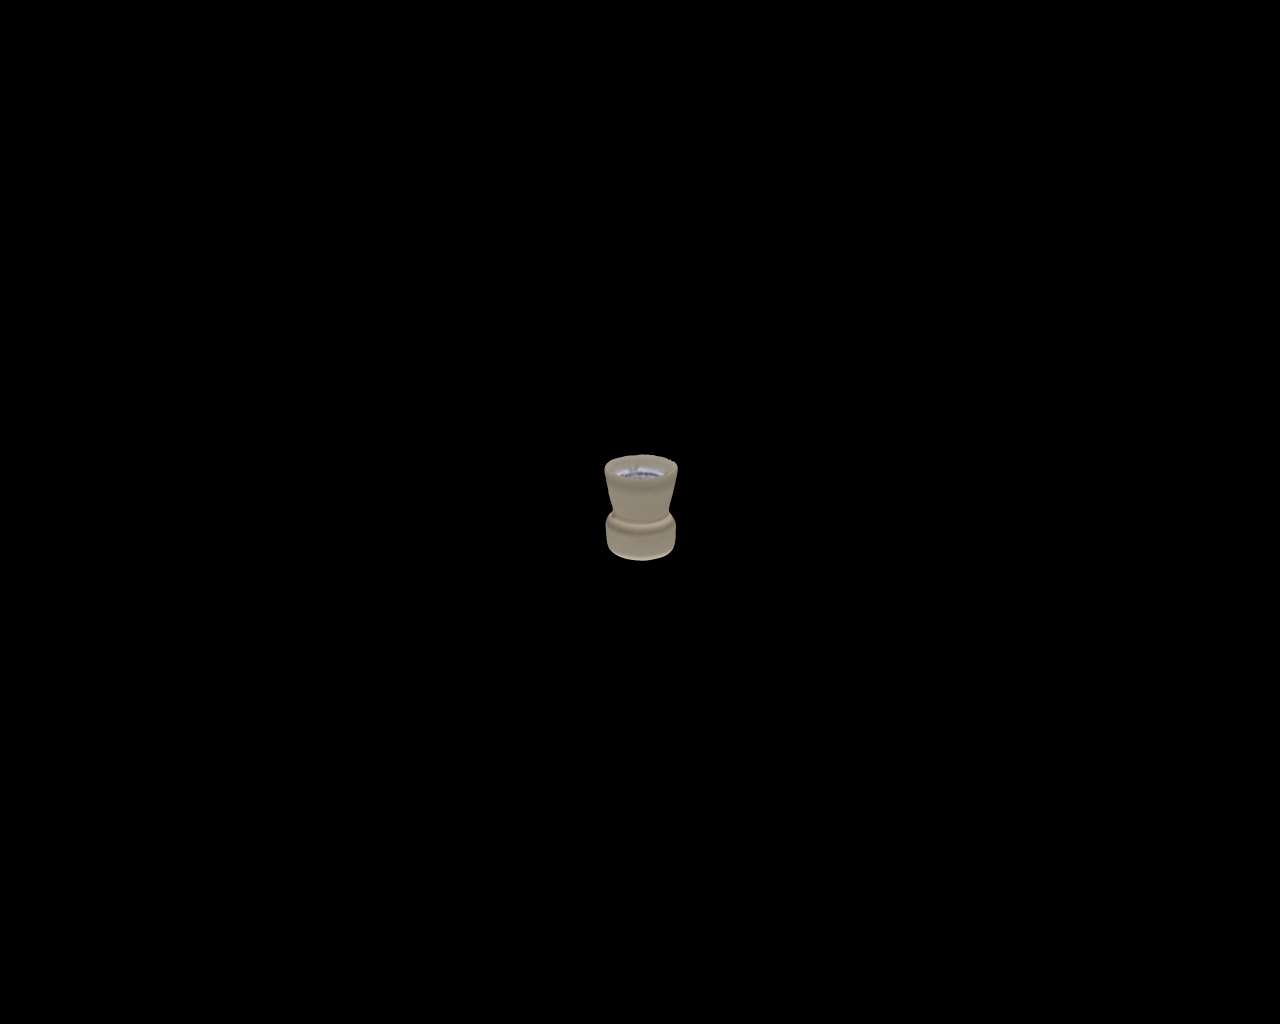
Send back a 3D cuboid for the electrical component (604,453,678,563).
[{"bbox_3d":[0.001,-0.003,0.650,0.045,0.055,0.045,0,23,0],"label":"electrical component"}]
